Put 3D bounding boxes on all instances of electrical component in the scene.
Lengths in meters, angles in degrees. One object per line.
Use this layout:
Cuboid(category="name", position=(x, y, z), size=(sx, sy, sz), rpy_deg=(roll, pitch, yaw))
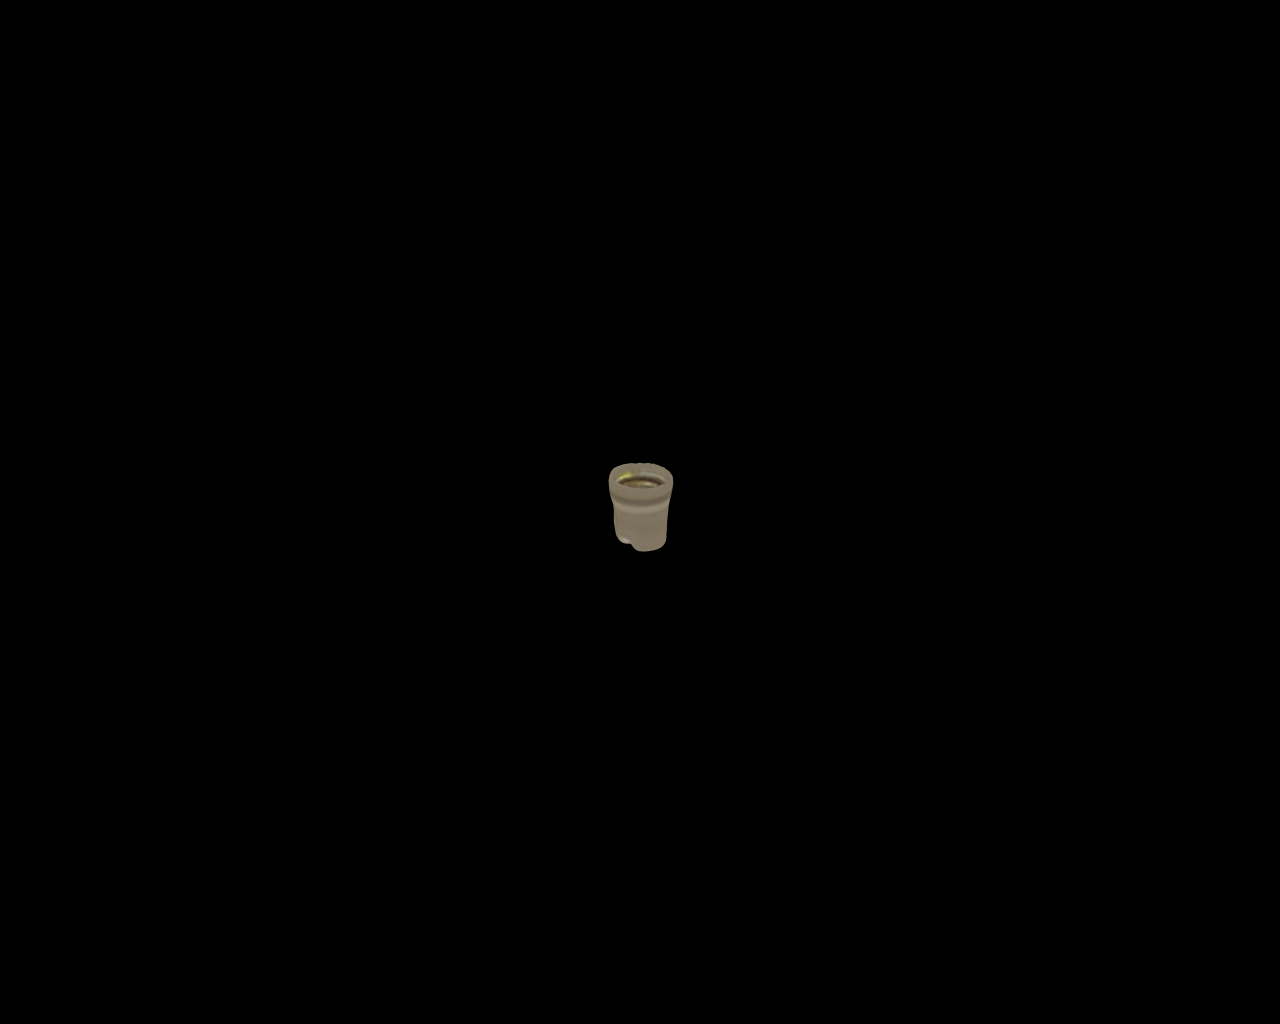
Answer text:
Cuboid(category="electrical component", position=(0.001, -0.003, 0.650), size=(0.040, 0.046, 0.040), rpy_deg=(0, 26, 0))
